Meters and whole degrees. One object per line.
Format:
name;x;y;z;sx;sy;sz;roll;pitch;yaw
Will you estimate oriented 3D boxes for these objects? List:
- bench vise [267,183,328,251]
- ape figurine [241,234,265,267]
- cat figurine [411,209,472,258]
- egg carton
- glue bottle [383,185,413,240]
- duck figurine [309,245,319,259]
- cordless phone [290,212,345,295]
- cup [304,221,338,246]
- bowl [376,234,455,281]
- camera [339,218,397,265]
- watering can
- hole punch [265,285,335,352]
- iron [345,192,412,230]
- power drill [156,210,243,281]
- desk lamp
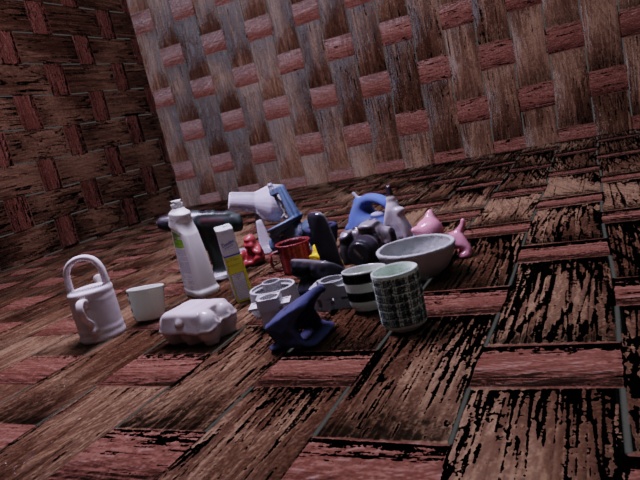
bench vise;-0.074;-0.074;1.721;0.207;0.220;0.121;-10;12;14
ape figurine;-0.202;0.028;1.689;0.076;0.092;0.077;-22;14;-37
cat figurine;0.272;-0.013;1.296;0.127;0.118;0.067;-11;11;6
egg carton;-0.241;0.162;1.130;0.149;0.069;0.107;-6;13;31
glue bottle;0.189;-0.054;1.448;0.077;0.173;0.037;-2;16;43
duck figurine;0.011;0.045;1.385;0.077;0.086;0.105;-4;15;38
cordless phone;-0.008;0.026;1.241;0.094;0.185;0.147;-22;15;-40
cup;0.014;0.006;1.551;0.092;0.095;0.117;-15;11;-10
bowl;0.206;0.043;1.202;0.167;0.075;0.167;-12;11;3
camera;0.104;0.009;1.418;0.142;0.101;0.137;-7;13;28
watering can;-0.516;0.126;1.294;0.101;0.194;0.172;-18;12;-23
hole punch;-0.040;0.133;0.994;0.100;0.091;0.109;-8;12;24
iron;0.174;-0.071;1.632;0.119;0.141;0.257;-20;13;-32
power drill;-0.317;0.013;1.592;0.230;0.208;0.075;-14;12;-8
desk lamp;-0.200;-0.061;1.812;0.203;0.214;0.117;-15;12;-8
